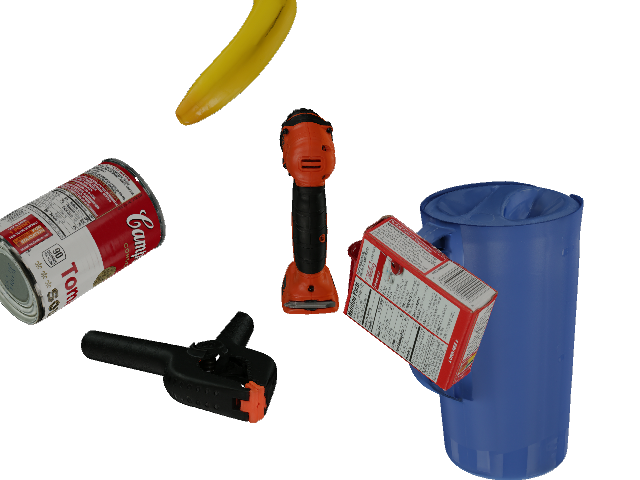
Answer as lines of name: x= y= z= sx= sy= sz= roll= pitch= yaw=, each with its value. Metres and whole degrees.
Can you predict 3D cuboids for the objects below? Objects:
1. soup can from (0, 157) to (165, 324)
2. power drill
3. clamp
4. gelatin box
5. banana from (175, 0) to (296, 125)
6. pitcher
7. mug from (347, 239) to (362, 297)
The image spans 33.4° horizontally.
soup can: x=-0.159 y=-0.001 z=0.683 sx=0.102 sy=0.068 sz=0.069 roll=-36 pitch=22 yaw=-34
power drill: x=-0.014 y=-0.033 z=1.067 sx=0.057 sy=0.188 sz=0.184 roll=-2 pitch=17 yaw=-1
clamp: x=-0.090 y=0.103 z=0.913 sx=0.164 sy=0.036 sz=0.210 roll=-9 pitch=17 yaw=-34
gelatin box: x=0.060 y=0.038 z=0.659 sx=0.089 sy=0.073 sz=0.030 roll=37 pitch=48 yaw=26
banana: x=-0.061 y=-0.167 z=0.896 sx=0.070 sy=0.197 sz=0.037 roll=-20 pitch=-56 yaw=36
pitcher: x=0.148 y=0.079 z=0.909 sx=0.149 sy=0.243 sz=0.145 roll=-1 pitch=18 yaw=9
mug: x=0.087 y=0.053 z=1.274 sx=0.117 sy=0.081 sz=0.093 roll=1 pitch=23 yaw=-9
